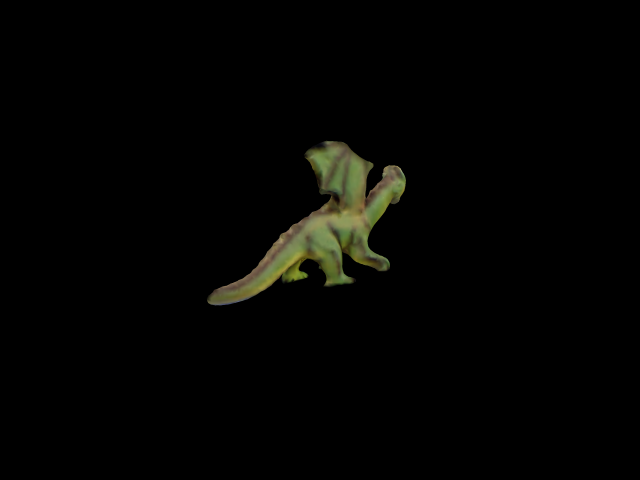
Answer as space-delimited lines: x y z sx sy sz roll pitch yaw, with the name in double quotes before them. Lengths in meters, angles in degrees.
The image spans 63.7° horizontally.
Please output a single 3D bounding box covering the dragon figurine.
"dragon figurine" 0.003 -0.043 0.850 0.413 0.240 0.123 -12 19 -37
